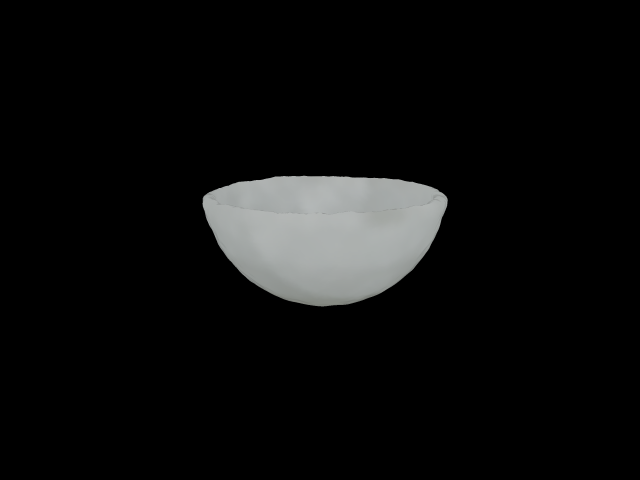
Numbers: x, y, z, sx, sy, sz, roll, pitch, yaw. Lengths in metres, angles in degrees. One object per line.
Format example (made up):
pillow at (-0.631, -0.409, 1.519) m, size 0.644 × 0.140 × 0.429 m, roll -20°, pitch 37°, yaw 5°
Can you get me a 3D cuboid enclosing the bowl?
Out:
bowl at (0.004, 0.001, 0.400) m, size 0.167 × 0.075 × 0.167 m, roll 0°, pitch 14°, yaw 0°
